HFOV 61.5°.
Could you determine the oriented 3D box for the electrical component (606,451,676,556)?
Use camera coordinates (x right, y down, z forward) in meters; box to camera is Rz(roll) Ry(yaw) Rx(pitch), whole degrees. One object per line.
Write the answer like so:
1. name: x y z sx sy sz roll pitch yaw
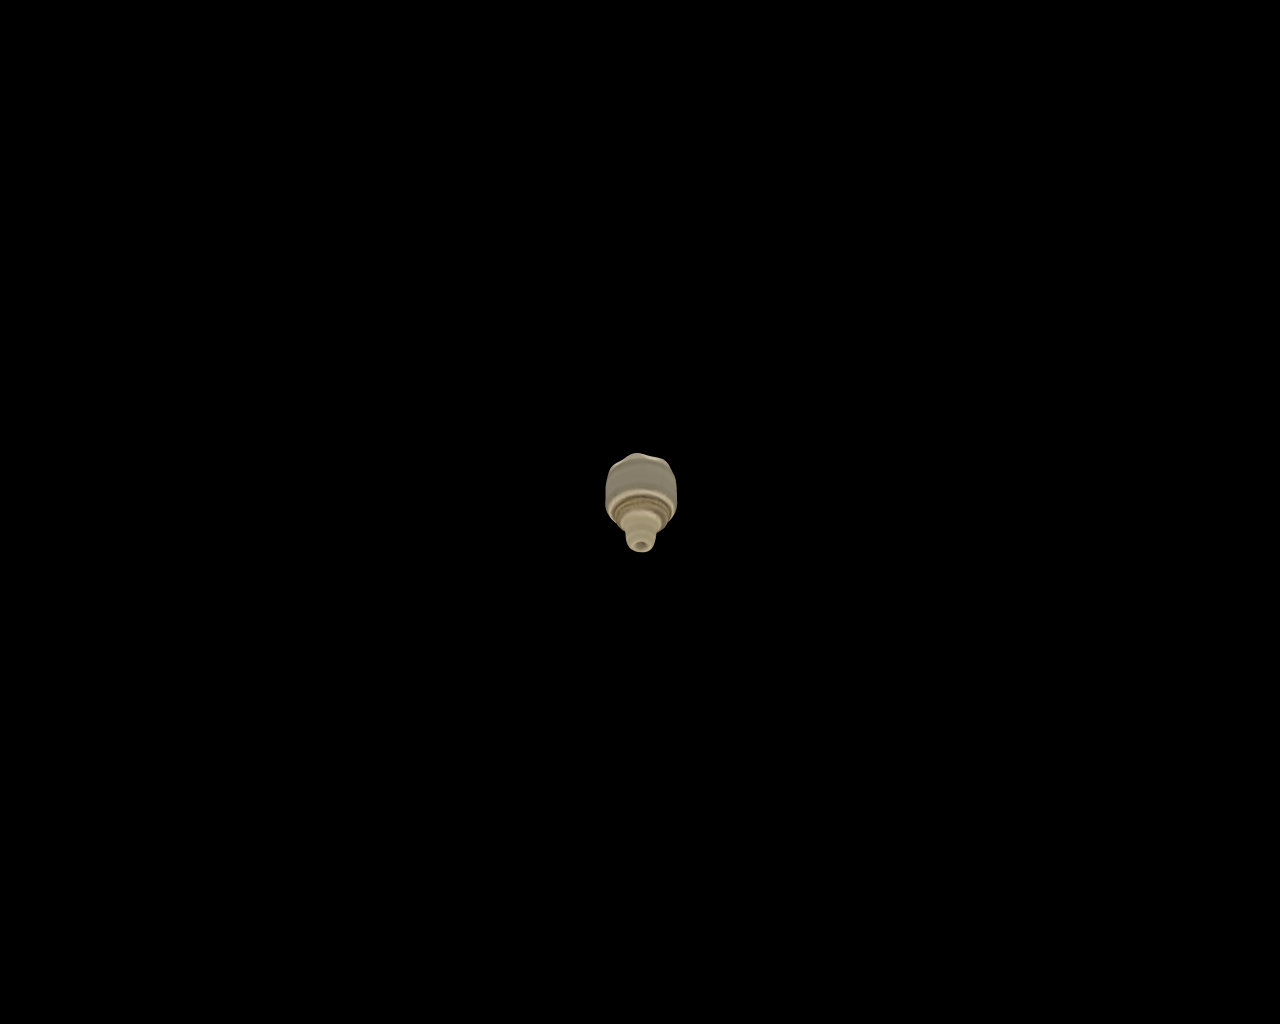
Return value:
1. electrical component: 0.001 -0.003 0.650 0.043 0.062 0.043 0 -40 0
